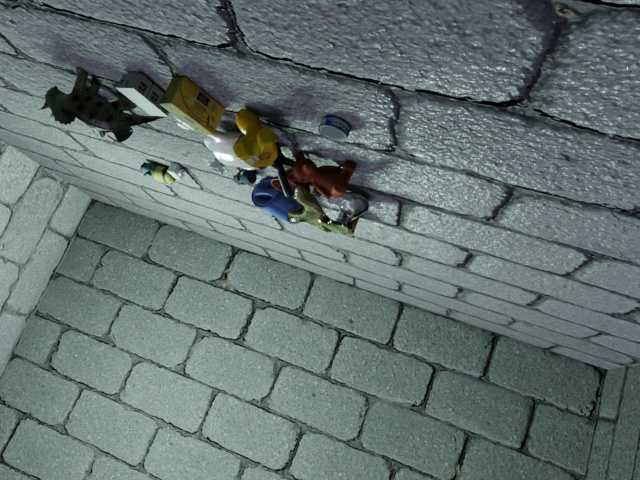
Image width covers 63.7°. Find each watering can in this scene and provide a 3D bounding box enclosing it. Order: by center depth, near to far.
[{"bbox_3d":[-0.304,-0.318,1.697,0.225,0.343,0.105,9,73,36],"label":"watering can"}]

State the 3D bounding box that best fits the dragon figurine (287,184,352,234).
[{"bbox_3d":[0.006,-0.092,1.829,0.408,0.242,0.123,133,158,-82],"label":"dragon figurine"}]

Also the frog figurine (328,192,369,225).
[{"bbox_3d":[0.097,-0.145,1.853,0.122,0.160,0.137,-33,-6,7],"label":"frog figurine"}]
